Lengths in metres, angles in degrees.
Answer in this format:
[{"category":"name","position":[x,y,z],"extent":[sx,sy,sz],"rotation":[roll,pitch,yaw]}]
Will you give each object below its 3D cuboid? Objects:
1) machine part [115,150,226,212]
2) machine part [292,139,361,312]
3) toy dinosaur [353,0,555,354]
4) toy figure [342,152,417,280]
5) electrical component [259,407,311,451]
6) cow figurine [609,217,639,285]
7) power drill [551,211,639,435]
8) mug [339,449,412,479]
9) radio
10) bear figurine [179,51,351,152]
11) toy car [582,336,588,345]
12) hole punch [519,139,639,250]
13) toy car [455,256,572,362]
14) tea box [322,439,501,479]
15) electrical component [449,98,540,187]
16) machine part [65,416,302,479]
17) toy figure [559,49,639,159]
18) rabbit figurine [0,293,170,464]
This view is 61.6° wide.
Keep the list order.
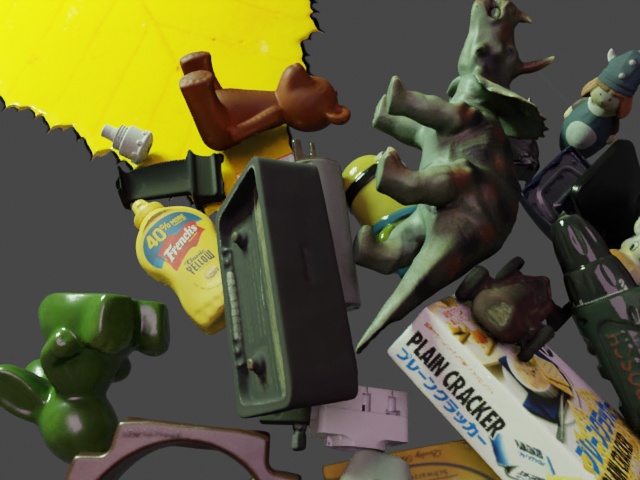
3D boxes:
[{"category":"machine part","position":[-0.192,-0.073,0.691],"extent":[0.139,0.039,0.084],"rotation":[-6,68,-2]},{"category":"machine part","position":[-0.001,-0.002,0.607],"extent":[0.079,0.079,0.243],"rotation":[-8,74,-2]},{"category":"toy dinosaur","position":[0.144,-0.062,0.553],"extent":[0.192,0.131,0.405],"rotation":[11,67,-2]},{"category":"toy figure","position":[0.084,-0.024,0.630],"extent":[0.089,0.082,0.180],"rotation":[-16,66,-7]},{"category":"electrical component","position":[-0.036,0.172,0.567],"extent":[0.063,0.021,0.094],"rotation":[-1,64,2]},{"category":"cow figurine","position":[0.375,0.004,0.567],"extent":[0.167,0.098,0.068],"rotation":[-11,55,-31]},{"category":"power drill","position":[0.340,0.061,0.479],"extent":[0.207,0.086,0.232],"rotation":[-15,78,16]},{"category":"mug","position":[0.038,0.220,0.421],"extent":[0.081,0.109,0.107],"rotation":[5,49,12]},{"category":"radio","position":[-0.041,0.049,0.520],"extent":[0.073,0.131,0.229],"rotation":[4,65,-30]},{"category":"bear figurine","position":[-0.069,-0.187,0.695],"extent":[0.196,0.131,0.120],"rotation":[-15,39,1]},{"category":"toy car","position":[0.347,0.134,0.550],"extent":[0.073,0.056,0.202],"rotation":[-23,64,-10]},{"category":"hole punch","position":[0.312,-0.045,0.632],"extent":[0.142,0.092,0.115],"rotation":[-41,113,-20]},{"category":"toy car","position":[0.204,0.058,0.535],"extent":[0.089,0.202,0.053],"rotation":[44,116,25]},{"category":"tea box","position":[0.093,0.246,0.498],"extent":[0.170,0.068,0.098],"rotation":[-11,62,-4]},{"category":"electrical component","position":[0.206,-0.130,0.692],"extent":[0.134,0.058,0.115],"rotation":[3,61,3]},{"category":"machine part","position":[-0.123,0.266,0.469],"extent":[0.201,0.087,0.201],"rotation":[7,69,-3]},{"category":"toy figure","position":[0.339,-0.157,0.645],"extent":[0.064,0.154,0.058],"rotation":[14,62,8]},{"category":"rabbit figurine","position":[-0.249,0.140,0.544],"extent":[0.159,0.121,0.170],"rotation":[1,78,6]}]
